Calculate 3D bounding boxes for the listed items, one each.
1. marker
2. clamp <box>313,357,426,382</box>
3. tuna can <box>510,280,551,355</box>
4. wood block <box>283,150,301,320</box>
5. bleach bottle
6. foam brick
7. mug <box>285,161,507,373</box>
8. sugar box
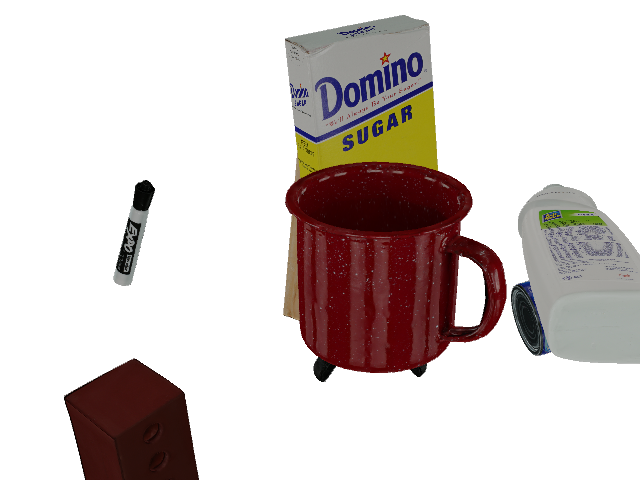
[{"bbox_3d":[-0.180,-0.007,1.034,0.020,0.121,0.020,14,34,-10],"label":"marker"},{"bbox_3d":[0.061,0.091,1.189,0.120,0.171,0.039,7,-43,3],"label":"clamp"},{"bbox_3d":[0.247,0.086,1.208,0.033,0.086,0.086,-15,2,-8],"label":"tuna can"},{"bbox_3d":[0.033,-0.025,1.001,0.090,0.206,0.090,15,17,36],"label":"wood block"},{"bbox_3d":[0.231,0.013,0.934,0.102,0.068,0.250,1,27,4],"label":"bleach bottle"},{"bbox_3d":[-0.111,0.121,0.637,0.052,0.078,0.051,-30,40,-34],"label":"foam brick"},{"bbox_3d":[0.039,0.017,0.541,0.117,0.081,0.093,14,29,29],"label":"mug"},{"bbox_3d":[0.033,-0.059,0.739,0.093,0.176,0.048,-16,27,-20],"label":"sugar box"}]
